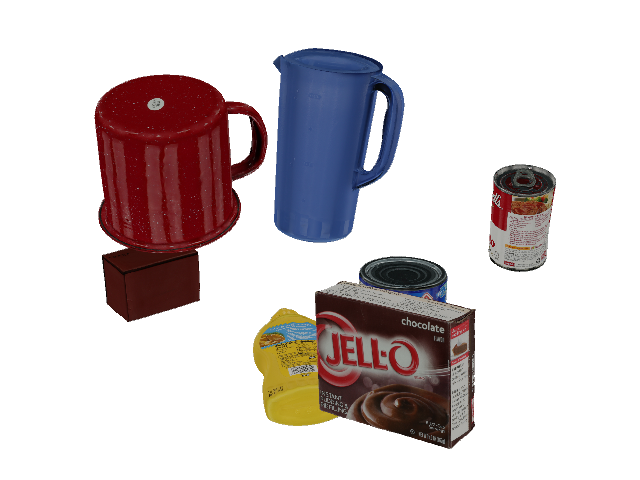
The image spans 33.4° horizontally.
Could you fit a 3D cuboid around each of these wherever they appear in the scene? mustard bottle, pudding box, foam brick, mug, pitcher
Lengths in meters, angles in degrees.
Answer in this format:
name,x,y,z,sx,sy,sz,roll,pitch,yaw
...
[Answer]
name,x,y,z,sx,sy,sz,roll,pitch,yaw
mustard bottle,-0.030,0.138,1.258,0.096,0.058,0.192,-8,30,-8
pudding box,0.050,0.082,0.728,0.114,0.090,0.039,9,21,35
foam brick,-0.160,0.035,1.010,0.078,0.051,0.053,-16,25,-30
mug,-0.087,-0.055,0.678,0.117,0.081,0.093,-16,40,-21
pitcher,0.012,-0.123,1.401,0.144,0.243,0.149,-1,23,-18

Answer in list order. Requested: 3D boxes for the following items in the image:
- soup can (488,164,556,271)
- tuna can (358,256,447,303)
name,x,y,z,sx,sy,sz,roll,pitch,yaw
soup can,0.225,-0.025,1.195,0.068,0.102,0.068,-1,33,1
tuna can,0.079,0.045,1.020,0.086,0.034,0.086,0,20,0
